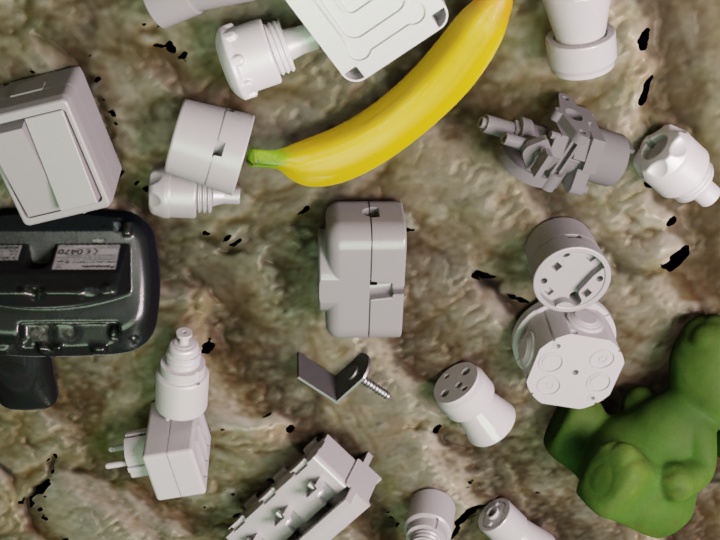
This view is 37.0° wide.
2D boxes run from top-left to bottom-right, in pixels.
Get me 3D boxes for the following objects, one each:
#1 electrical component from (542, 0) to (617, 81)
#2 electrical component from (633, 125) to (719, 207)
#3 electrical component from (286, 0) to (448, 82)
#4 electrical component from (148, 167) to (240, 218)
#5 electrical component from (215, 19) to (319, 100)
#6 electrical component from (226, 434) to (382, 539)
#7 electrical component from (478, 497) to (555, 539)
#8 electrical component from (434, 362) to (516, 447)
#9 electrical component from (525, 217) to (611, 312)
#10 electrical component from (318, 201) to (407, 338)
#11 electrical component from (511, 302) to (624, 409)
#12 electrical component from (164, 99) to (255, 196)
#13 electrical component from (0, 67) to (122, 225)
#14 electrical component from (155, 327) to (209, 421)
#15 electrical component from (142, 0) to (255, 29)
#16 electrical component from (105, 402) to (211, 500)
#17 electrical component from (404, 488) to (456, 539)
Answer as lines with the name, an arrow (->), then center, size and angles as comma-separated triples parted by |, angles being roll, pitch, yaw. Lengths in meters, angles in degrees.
electrical component -> 0.139, -0.154, 0.679 | 0.045, 0.045, 0.055 | -11, 124, 3
electrical component -> 0.223, -0.067, 0.742 | 0.062, 0.043, 0.043 | 35, 115, -24
electrical component -> -0.007, -0.182, 0.644 | 0.078, 0.057, 0.113 | -31, 120, 16
electrical component -> -0.113, -0.052, 0.737 | 0.061, 0.035, 0.035 | 2, 123, -8
electrical component -> -0.057, -0.138, 0.679 | 0.062, 0.048, 0.048 | -19, 123, 0
electrical component -> -0.049, 0.196, 0.885 | 0.063, 0.078, 0.121 | 44, 113, -3
electrical component -> 0.134, 0.228, 0.933 | 0.044, 0.044, 0.065 | -37, 113, 19
electrical component -> 0.090, 0.105, 0.847 | 0.045, 0.045, 0.055 | -32, 119, 16
electrical component -> 0.148, -0.005, 0.776 | 0.055, 0.047, 0.055 | -2, 123, -3
electrical component -> 0.000, 0.000, 0.766 | 0.059, 0.053, 0.095 | 0, 123, -3
electrical component -> 0.159, 0.062, 0.819 | 0.080, 0.051, 0.080 | -2, 123, -3
electrical component -> -0.099, -0.082, 0.707 | 0.047, 0.055, 0.055 | 16, 121, -9
electrical component -> -0.199, -0.073, 0.701 | 0.062, 0.061, 0.096 | -13, 123, 5
electrical component -> -0.135, 0.078, 0.817 | 0.040, 0.040, 0.078 | 4, 123, -6
electrical component -> -0.100, -0.174, 0.654 | 0.065, 0.044, 0.044 | -18, 123, 14
electrical component -> -0.161, 0.141, 0.842 | 0.077, 0.065, 0.047 | -9, 123, 2
electrical component -> 0.057, 0.219, 0.903 | 0.040, 0.078, 0.040 | 6, 121, 9
